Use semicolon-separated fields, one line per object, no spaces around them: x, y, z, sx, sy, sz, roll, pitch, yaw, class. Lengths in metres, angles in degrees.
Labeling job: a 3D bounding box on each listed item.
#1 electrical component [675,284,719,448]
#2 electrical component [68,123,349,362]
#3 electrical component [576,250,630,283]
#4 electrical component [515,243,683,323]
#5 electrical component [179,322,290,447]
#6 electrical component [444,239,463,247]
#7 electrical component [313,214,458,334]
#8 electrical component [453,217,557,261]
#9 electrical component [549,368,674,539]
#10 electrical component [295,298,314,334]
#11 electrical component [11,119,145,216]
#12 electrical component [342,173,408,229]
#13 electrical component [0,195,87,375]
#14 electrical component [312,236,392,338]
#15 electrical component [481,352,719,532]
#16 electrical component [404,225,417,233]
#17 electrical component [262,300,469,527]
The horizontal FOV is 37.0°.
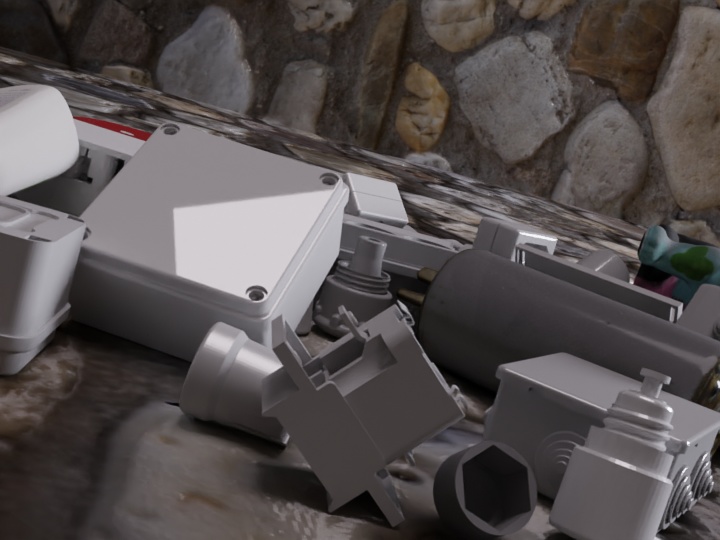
0.213;0.055;0.635;0.061;0.061;0.096;21;-28;38;electrical component
-0.075;-0.011;0.537;0.109;0.056;0.108;18;45;11;electrical component
0.176;0.023;0.911;0.077;0.043;0.079;-31;3;-38;electrical component
0.145;0.041;0.704;0.121;0.078;0.063;24;41;37;electrical component
-0.045;0.048;0.441;0.046;0.040;0.040;22;10;3;electrical component
0.084;0.000;0.918;0.043;0.043;0.062;10;12;-32;electrical component
0.000;0.000;0.717;0.121;0.063;0.078;14;10;-13;electrical component
0.093;0.002;0.800;0.047;0.083;0.076;8;13;-42;electrical component
0.104;0.077;0.423;0.040;0.078;0.040;21;-4;2;electrical component
-0.042;0.000;0.636;0.044;0.065;0.044;16;9;-3;electrical component
-0.161;-0.058;0.784;0.186;0.060;0.105;18;10;9;electrical component
-0.005;-0.014;0.789;0.047;0.083;0.075;9;50;-36;electrical component
-0.181;-0.004;0.451;0.113;0.057;0.078;16;9;-4;electrical component
0.000;0.011;0.655;0.048;0.062;0.048;16;10;-3;electrical component
0.111;0.078;0.496;0.100;0.048;0.100;21;11;28;electrical component
0.044;-0.006;0.872;0.076;0.047;0.083;14;10;-13;electrical component
0.002;0.048;0.401;0.081;0.064;0.042;57;3;-13;electrical component
